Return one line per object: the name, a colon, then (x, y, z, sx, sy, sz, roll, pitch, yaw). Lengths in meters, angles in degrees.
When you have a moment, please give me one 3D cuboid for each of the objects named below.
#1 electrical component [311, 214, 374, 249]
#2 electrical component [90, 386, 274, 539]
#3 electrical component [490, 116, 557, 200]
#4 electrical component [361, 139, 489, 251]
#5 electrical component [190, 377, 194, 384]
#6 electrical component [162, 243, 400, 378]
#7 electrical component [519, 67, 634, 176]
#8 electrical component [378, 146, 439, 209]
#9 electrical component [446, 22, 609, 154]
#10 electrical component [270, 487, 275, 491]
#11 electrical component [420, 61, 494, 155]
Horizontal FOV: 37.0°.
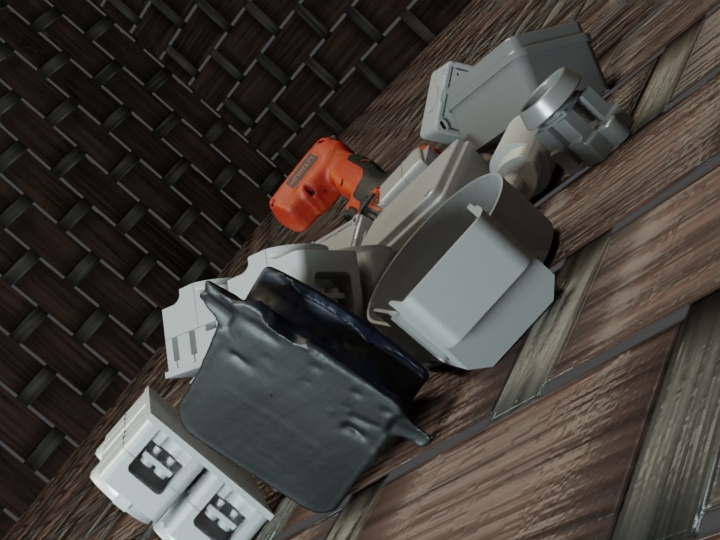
electrical component: (0.000, 0.000, 0.919, 0.096, 0.061, 0.061, -28, 41, 52)
electrical component: (-0.133, 0.149, 0.780, 0.060, 0.105, 0.186, -50, 8, -8)
electrical component: (0.114, -0.073, 0.751, 0.043, 0.043, 0.081, -42, 10, 38)
electrical component: (0.053, -0.032, 0.826, 0.109, 0.056, 0.108, -43, 10, 31)
electrical component: (-0.109, 0.086, 1.098, 0.079, 0.063, 0.121, -39, 13, 48)
electrical component: (-0.051, 0.030, 0.762, 0.105, 0.060, 0.186, 0, -14, -38)
electrical component: (0.137, -0.098, 0.699, 0.048, 0.055, 0.066, -51, 9, -18)
electrical component: (0.058, -0.064, 0.931, 0.061, 0.062, 0.096, -47, 8, 11)
electrical component: (0.127, -0.139, 0.834, 0.078, 0.057, 0.113, -18, -6, -26)
electrical component: (-0.061, 0.114, 0.723, 0.048, 0.062, 0.048, -47, 8, 9)
electrical component: (0.106, -0.135, 0.930, 0.061, 0.096, 0.061, 178, 103, -78)
